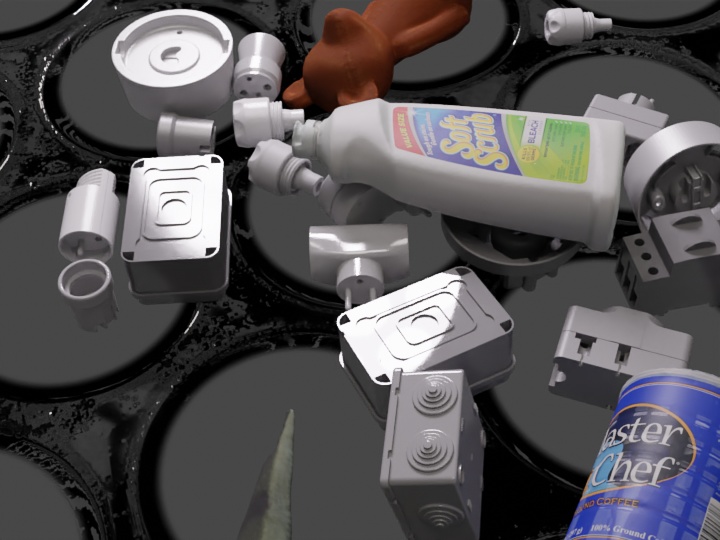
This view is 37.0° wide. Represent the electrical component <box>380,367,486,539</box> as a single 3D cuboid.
[{"bbox_3d":[0.051,0.122,0.702,0.048,0.099,0.099,-4,49,16],"label":"electrical component"}]

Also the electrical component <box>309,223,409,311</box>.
[{"bbox_3d":[0.000,0.000,0.837,0.077,0.044,0.079,-2,51,1],"label":"electrical component"}]

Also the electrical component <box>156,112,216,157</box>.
[{"bbox_3d":[-0.152,-0.116,0.942,0.046,0.040,0.040,5,51,0],"label":"electrical component"}]

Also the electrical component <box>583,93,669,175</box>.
[{"bbox_3d":[0.232,-0.126,0.928,0.066,0.047,0.076,21,55,18],"label":"electrical component"}]

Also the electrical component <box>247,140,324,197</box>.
[{"bbox_3d":[-0.060,-0.082,0.907,0.062,0.043,0.043,26,56,20],"label":"electrical component"}]

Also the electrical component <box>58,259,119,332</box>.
[{"bbox_3d":[-0.207,0.021,0.828,0.040,0.046,0.040,-1,51,1],"label":"electrical component"}]

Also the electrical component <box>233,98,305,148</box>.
[{"bbox_3d":[-0.080,-0.131,0.948,0.062,0.043,0.043,-5,51,-3],"label":"electrical component"}]

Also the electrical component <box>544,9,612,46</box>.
[{"bbox_3d":[0.209,-0.232,1.024,0.061,0.035,0.035,-3,51,-3],"label":"electrical component"}]

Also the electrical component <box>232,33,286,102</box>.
[{"bbox_3d":[-0.093,-0.184,0.991,0.045,0.045,0.055,1,51,3],"label":"electrical component"}]

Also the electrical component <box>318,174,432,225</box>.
[{"bbox_3d":[0.041,-0.070,0.887,0.138,0.052,0.074,-33,57,-22],"label":"electrical component"}]

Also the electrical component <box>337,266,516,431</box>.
[{"bbox_3d":[0.048,0.057,0.776,0.113,0.057,0.078,-22,47,-15],"label":"electrical component"}]

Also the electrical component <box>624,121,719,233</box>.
[{"bbox_3d":[0.260,-0.065,0.848,0.099,0.099,0.064,-9,45,-5],"label":"electrical component"}]

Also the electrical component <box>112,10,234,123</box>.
[{"bbox_3d":[-0.166,-0.180,0.980,0.108,0.060,0.108,-1,51,1],"label":"electrical component"}]

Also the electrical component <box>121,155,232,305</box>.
[{"bbox_3d":[-0.145,-0.032,0.861,0.078,0.057,0.113,-3,51,0],"label":"electrical component"}]

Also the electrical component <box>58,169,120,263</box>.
[{"bbox_3d":[-0.221,-0.048,0.887,0.043,0.043,0.081,-3,51,0],"label":"electrical component"}]

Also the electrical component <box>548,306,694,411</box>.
[{"bbox_3d":[0.188,0.065,0.773,0.089,0.050,0.055,15,53,14],"label":"electrical component"}]
